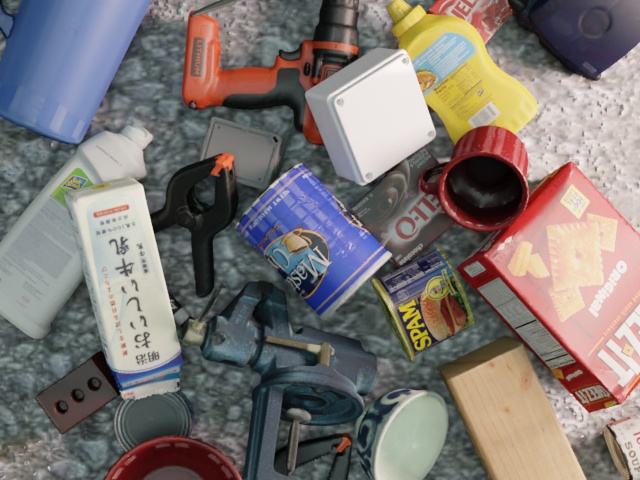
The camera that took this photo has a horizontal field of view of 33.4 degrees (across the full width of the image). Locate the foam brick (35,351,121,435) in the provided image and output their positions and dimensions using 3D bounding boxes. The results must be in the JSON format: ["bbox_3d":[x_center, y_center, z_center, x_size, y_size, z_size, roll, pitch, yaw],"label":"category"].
[{"bbox_3d":[-0.262,0.168,1.174,0.078,0.051,0.053,-36,92,0],"label":"foam brick"}]

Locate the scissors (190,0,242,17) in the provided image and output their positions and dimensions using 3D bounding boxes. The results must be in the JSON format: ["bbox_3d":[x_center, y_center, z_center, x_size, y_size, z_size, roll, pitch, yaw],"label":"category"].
[{"bbox_3d":[-0.048,-0.292,1.153,0.201,0.016,0.096,-12,54,-4],"label":"scissors"}]

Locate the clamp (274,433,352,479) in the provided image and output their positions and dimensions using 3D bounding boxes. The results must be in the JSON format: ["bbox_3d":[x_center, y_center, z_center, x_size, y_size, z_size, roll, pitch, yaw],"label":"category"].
[{"bbox_3d":[-0.048,0.289,1.185,0.164,0.036,0.210,37,92,1],"label":"clamp"}]

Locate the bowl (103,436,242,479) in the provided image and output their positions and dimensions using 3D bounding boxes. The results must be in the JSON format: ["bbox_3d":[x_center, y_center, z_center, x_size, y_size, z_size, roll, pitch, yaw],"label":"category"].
[{"bbox_3d":[-0.158,0.289,1.140,0.162,0.055,0.162,1,84,-8],"label":"bowl"}]

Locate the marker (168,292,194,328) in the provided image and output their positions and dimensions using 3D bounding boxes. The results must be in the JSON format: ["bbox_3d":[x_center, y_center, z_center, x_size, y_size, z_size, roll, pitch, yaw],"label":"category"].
[{"bbox_3d":[-0.172,0.067,1.188,0.020,0.020,0.121,-44,91,1],"label":"marker"}]

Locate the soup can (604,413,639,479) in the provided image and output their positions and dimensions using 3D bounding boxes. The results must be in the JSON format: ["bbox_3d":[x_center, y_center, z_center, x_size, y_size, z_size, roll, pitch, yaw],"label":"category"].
[{"bbox_3d":[0.372,0.218,1.170,0.102,0.068,0.068,-20,91,1],"label":"soup can"}]

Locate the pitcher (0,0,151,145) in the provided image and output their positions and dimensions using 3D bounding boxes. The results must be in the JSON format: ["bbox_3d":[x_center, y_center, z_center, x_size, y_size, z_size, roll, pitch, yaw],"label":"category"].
[{"bbox_3d":[-0.268,-0.234,1.130,0.149,0.144,0.243,27,95,32],"label":"pitcher"}]

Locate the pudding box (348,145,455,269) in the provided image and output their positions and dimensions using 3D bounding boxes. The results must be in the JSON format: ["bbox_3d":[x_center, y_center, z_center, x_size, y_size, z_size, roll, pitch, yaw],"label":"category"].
[{"bbox_3d":[0.100,-0.036,1.177,0.113,0.039,0.090,-41,91,0],"label":"pudding box"}]

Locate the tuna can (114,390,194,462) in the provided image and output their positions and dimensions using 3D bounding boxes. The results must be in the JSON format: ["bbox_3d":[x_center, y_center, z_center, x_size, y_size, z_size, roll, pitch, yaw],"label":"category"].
[{"bbox_3d":[-0.183,0.201,1.183,0.086,0.034,0.086,0,91,0],"label":"tuna can"}]

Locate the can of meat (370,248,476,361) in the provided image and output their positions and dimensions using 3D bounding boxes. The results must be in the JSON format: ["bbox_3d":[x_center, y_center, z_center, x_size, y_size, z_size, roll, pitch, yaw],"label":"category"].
[{"bbox_3d":[0.113,0.069,1.156,0.084,0.057,0.102,-27,124,-3],"label":"can of meat"}]

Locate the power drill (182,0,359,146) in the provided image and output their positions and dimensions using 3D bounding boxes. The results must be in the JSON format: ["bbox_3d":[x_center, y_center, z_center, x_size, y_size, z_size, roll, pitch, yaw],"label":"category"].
[{"bbox_3d":[-0.052,-0.202,1.163,0.187,0.057,0.184,7,91,0],"label":"power drill"}]

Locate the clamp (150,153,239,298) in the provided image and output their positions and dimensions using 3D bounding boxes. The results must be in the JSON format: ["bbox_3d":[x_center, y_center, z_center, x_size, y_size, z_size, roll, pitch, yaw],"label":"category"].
[{"bbox_3d":[-0.148,-0.027,1.151,0.120,0.039,0.172,23,117,-2],"label":"clamp"}]

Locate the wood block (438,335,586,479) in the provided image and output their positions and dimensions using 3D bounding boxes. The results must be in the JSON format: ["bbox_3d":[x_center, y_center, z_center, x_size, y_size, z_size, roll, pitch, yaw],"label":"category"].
[{"bbox_3d":[0.215,0.219,1.157,0.090,0.091,0.206,-25,92,0],"label":"wood block"}]

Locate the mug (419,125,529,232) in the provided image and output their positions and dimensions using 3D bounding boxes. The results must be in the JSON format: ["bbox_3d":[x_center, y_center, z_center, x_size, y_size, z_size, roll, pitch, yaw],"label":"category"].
[{"bbox_3d":[0.163,-0.067,1.118,0.117,0.081,0.093,-5,119,19],"label":"mug"}]

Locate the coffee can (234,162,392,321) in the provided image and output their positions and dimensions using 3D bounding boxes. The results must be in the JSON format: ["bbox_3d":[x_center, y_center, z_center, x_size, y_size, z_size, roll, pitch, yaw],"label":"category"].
[{"bbox_3d":[-0.007,0.001,1.141,0.103,0.103,0.140,-44,87,1],"label":"coffee can"}]

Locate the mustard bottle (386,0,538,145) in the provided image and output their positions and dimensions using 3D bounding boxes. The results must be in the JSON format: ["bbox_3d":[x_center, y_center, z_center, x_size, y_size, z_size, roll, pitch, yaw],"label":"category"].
[{"bbox_3d":[0.140,-0.184,1.154,0.096,0.058,0.191,-39,97,23],"label":"mustard bottle"}]

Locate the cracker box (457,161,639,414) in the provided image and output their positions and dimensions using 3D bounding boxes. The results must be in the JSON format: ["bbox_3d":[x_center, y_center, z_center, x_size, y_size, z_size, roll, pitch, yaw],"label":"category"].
[{"bbox_3d":[0.278,0.049,1.136,0.213,0.072,0.164,47,66,0],"label":"cracker box"}]

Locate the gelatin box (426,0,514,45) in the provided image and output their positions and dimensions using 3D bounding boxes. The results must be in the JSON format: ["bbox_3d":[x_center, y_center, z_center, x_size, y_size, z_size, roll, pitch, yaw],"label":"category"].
[{"bbox_3d":[0.173,-0.260,1.177,0.073,0.030,0.089,42,91,-1],"label":"gelatin box"}]

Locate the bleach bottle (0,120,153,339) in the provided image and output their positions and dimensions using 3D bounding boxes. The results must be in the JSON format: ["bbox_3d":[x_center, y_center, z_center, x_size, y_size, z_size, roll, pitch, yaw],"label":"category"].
[{"bbox_3d":[-0.265,-0.020,1.166,0.102,0.068,0.251,39,88,-4],"label":"bleach bottle"}]
